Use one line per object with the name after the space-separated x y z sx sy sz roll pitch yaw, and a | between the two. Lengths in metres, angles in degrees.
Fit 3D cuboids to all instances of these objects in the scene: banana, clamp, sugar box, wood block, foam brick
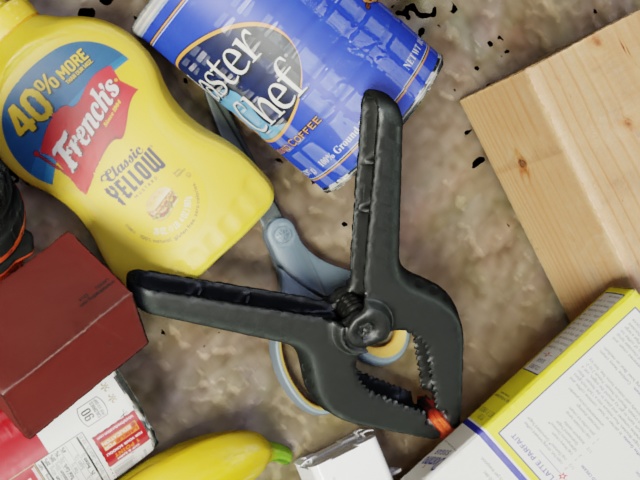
-0.097 0.154 0.558 0.197 0.037 0.069 -31 132 -17 | banana
0.024 0.031 0.575 0.164 0.036 0.209 -43 120 7 | clamp
0.130 0.117 0.580 0.176 0.048 0.093 -41 92 -1 | sugar box
0.184 -0.020 0.655 0.090 0.091 0.206 -29 94 -19 | wood block
-0.130 0.046 0.513 0.078 0.051 0.053 -39 63 -23 | foam brick

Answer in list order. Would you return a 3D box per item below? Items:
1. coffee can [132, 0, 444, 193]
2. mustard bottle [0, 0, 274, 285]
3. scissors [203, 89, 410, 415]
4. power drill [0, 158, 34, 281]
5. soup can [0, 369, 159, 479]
-0.017 -0.109 0.590 0.140 0.103 0.102 40 74 -11 | coffee can
-0.120 -0.061 0.572 0.096 0.058 0.191 -43 98 5 | mustard bottle
-0.004 0.001 0.630 0.096 0.016 0.202 -11 89 -21 | scissors
-0.193 -0.066 0.495 0.057 0.185 0.188 -24 83 -20 | power drill
-0.142 0.107 0.545 0.102 0.069 0.068 -33 95 -19 | soup can
